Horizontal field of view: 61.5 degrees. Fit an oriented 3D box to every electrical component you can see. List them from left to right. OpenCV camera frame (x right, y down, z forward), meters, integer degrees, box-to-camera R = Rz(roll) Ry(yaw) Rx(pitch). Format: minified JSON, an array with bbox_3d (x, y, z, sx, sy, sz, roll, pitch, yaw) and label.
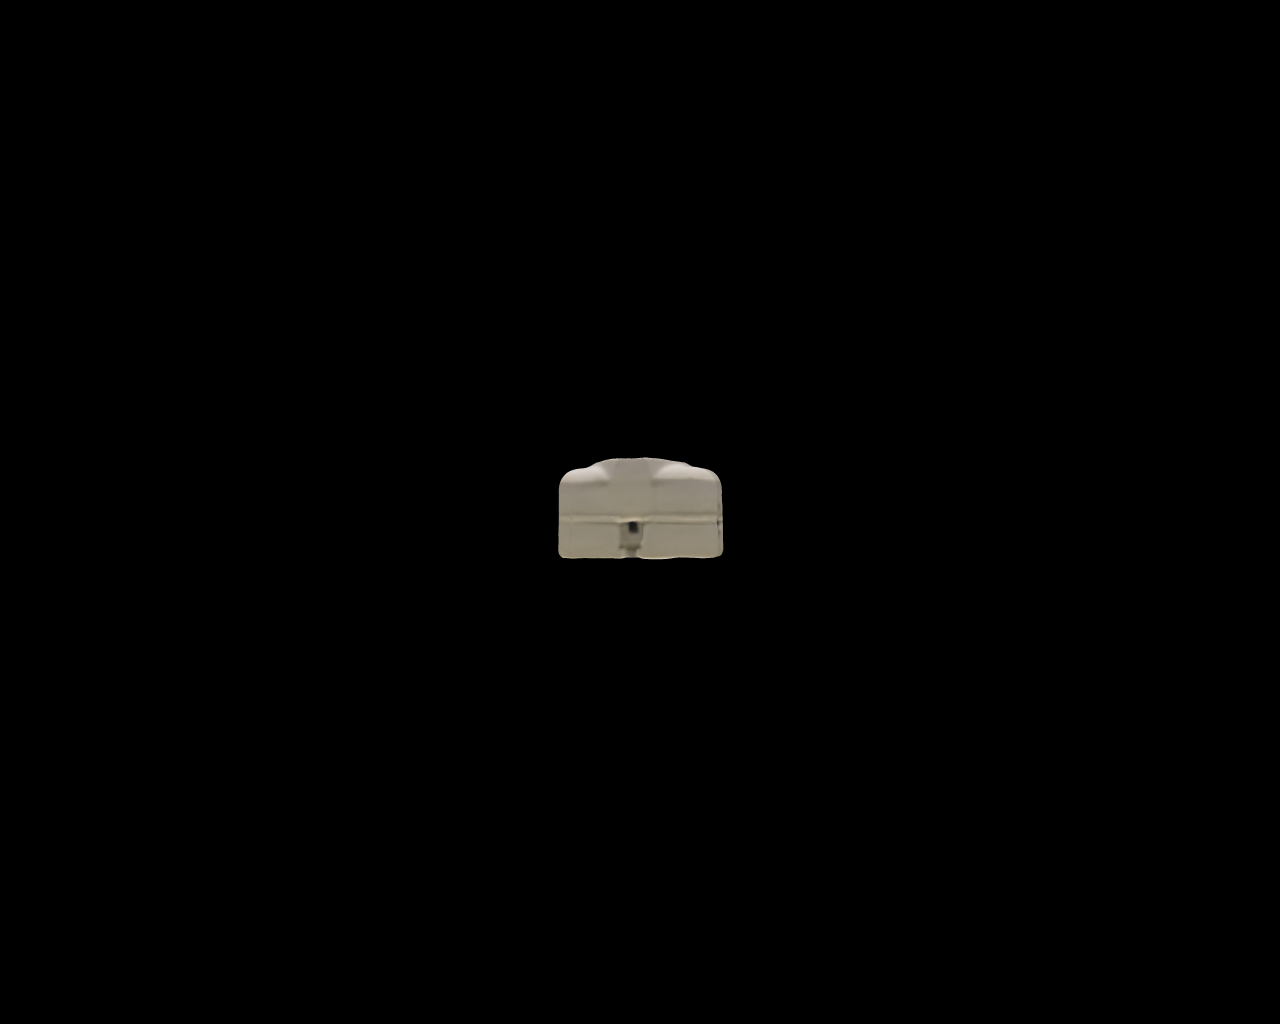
[{"bbox_3d":[0.001,-0.003,0.650,0.095,0.059,0.054,0,0,13],"label":"electrical component"}]
